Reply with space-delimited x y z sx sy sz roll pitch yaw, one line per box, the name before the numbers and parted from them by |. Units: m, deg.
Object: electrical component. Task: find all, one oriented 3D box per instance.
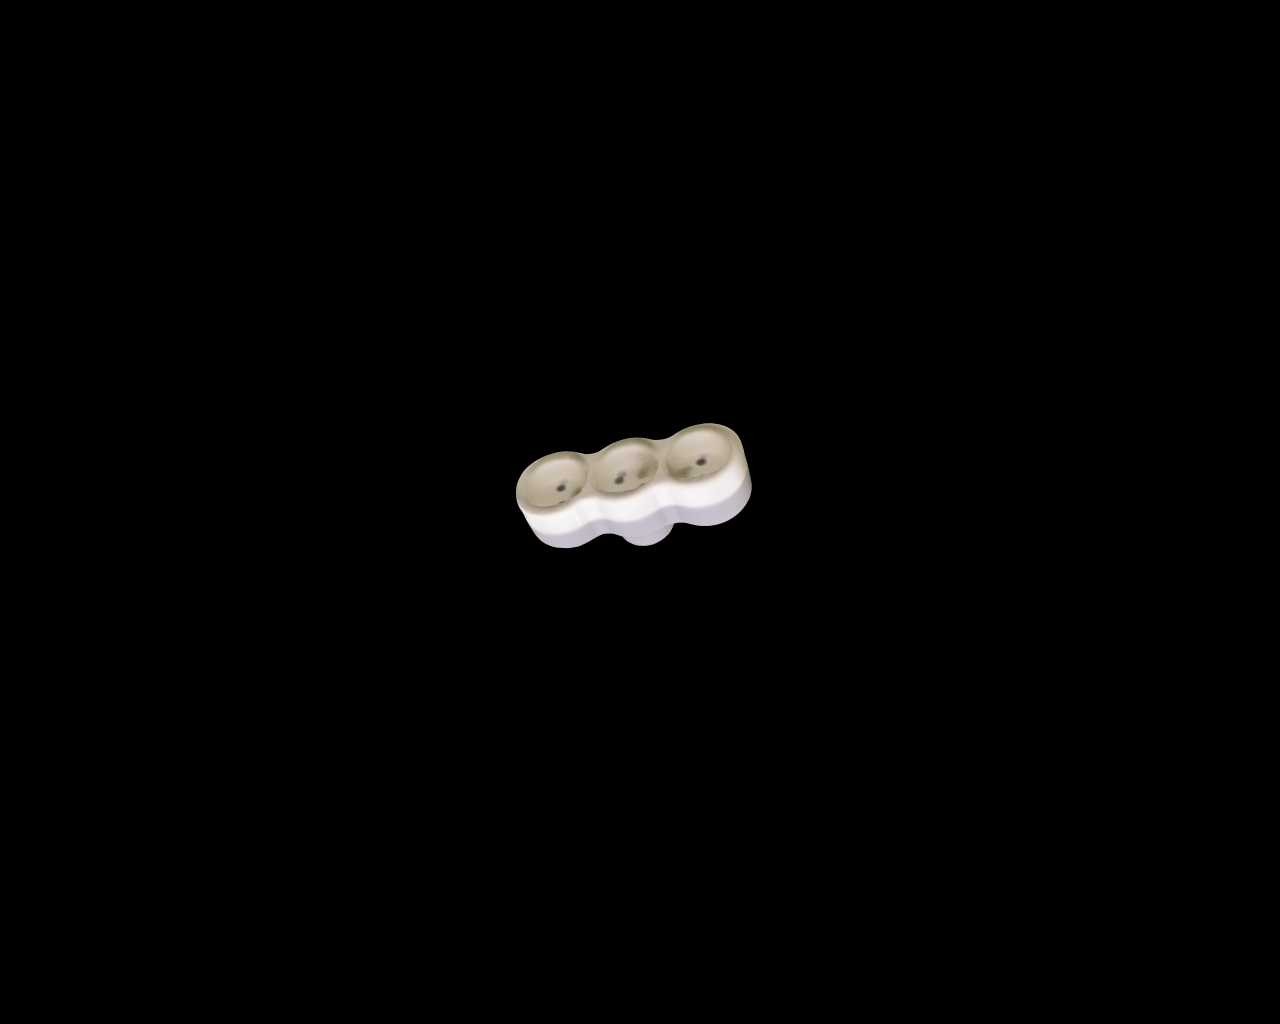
electrical component | 0.001 -0.003 0.650 0.138 0.052 0.073 -10 -43 11
